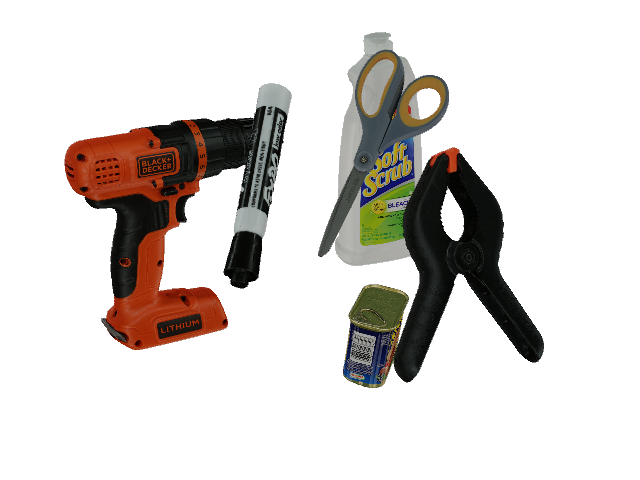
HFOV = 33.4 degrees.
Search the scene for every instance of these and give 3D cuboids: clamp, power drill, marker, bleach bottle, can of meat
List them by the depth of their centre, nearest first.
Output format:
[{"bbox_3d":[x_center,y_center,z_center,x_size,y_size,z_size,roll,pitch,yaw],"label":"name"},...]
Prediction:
[{"bbox_3d":[-0.034,-0.031,0.585,0.020,0.121,0.020,7,-24,3],"label":"marker"},{"bbox_3d":[0.093,0.021,0.783,0.120,0.171,0.039,-15,-3,-27],"label":"clamp"},{"bbox_3d":[-0.123,-0.010,0.918,0.184,0.188,0.057,-12,21,-28],"label":"power drill"},{"bbox_3d":[0.061,-0.102,1.180,0.102,0.251,0.068,-10,24,-12],"label":"bleach bottle"},{"bbox_3d":[0.064,0.113,1.259,0.057,0.084,0.102,14,26,11],"label":"can of meat"}]

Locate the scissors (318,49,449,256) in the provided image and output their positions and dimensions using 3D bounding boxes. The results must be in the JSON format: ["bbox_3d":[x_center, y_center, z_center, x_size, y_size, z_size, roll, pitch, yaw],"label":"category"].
[{"bbox_3d":[0.061,-0.077,0.972,0.096,0.202,0.016,8,-11,11],"label":"scissors"}]
